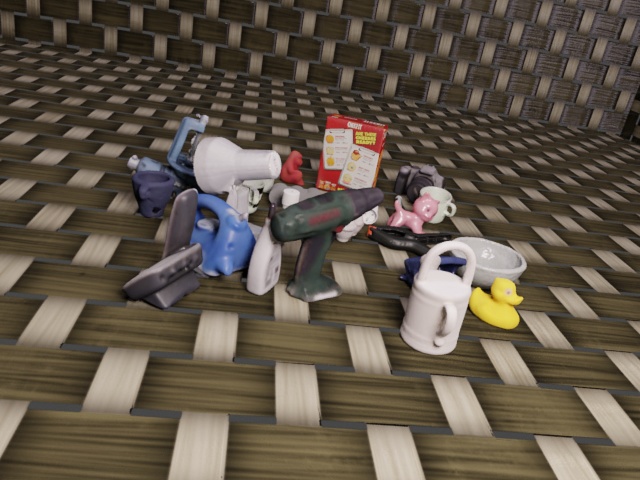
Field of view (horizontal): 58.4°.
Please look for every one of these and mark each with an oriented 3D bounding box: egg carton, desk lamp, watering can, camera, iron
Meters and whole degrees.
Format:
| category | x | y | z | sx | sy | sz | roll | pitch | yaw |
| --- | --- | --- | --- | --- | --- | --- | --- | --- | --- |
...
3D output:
| category | x | y | z | sx | sy | sz | roll | pitch | yaw |
| --- | --- | --- | --- | --- | --- | --- | --- | --- | --- |
| egg carton | 0.027 | -0.053 | 1.369 | 0.150 | 0.069 | 0.107 | 19 | 26 | 19 |
| desk lamp | -0.167 | -0.103 | 1.223 | 0.202 | 0.213 | 0.118 | 18 | 25 | 16 |
| watering can | 0.203 | 0.086 | 0.983 | 0.101 | 0.194 | 0.172 | -3 | 27 | -27 |
| camera | 0.287 | -0.167 | 1.688 | 0.143 | 0.101 | 0.137 | 18 | 25 | 17 |
| iron | -0.222 | -0.030 | 1.130 | 0.257 | 0.141 | 0.119 | 29 | 30 | 35 |

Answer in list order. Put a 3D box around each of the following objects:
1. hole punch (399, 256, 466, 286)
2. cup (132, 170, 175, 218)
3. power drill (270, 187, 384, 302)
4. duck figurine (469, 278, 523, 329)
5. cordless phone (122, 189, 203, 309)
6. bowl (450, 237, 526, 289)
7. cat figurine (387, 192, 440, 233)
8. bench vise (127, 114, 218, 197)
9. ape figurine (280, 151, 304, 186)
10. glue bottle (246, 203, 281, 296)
| category | x | y | z | sx | sy | sz | roll | pitch | yaw |
| --- | --- | --- | --- | --- | --- | --- | --- | --- | --- |
| hole punch | 0.232 | 0.058 | 1.182 | 0.109 | 0.091 | 0.100 | -1 | 27 | -24 |
| cup | -0.373 | -0.093 | 1.263 | 0.091 | 0.095 | 0.117 | 10 | 24 | -1 |
| power drill | 0.010 | 0.004 | 1.067 | 0.230 | 0.208 | 0.075 | -8 | 30 | -35 |
| duck figurine | 0.345 | 0.113 | 1.113 | 0.104 | 0.086 | 0.078 | 29 | 30 | 36 |
| cordless phone | -0.261 | 0.009 | 0.975 | 0.094 | 0.185 | 0.148 | 16 | 25 | 13 |
| bowl | 0.356 | 0.060 | 1.248 | 0.167 | 0.075 | 0.167 | 9 | 24 | -4 |
| cat figurine | 0.240 | -0.071 | 1.436 | 0.128 | 0.118 | 0.067 | 6 | 25 | -10 |
| bench vise | -0.334 | -0.187 | 1.333 | 0.208 | 0.220 | 0.121 | -4 | 28 | -28 |
| ape figurine | -0.075 | -0.211 | 1.647 | 0.076 | 0.092 | 0.078 | 12 | 24 | 5 |
| glue bottle | -0.095 | 0.012 | 1.049 | 0.037 | 0.173 | 0.078 | 19 | 26 | 19 |
